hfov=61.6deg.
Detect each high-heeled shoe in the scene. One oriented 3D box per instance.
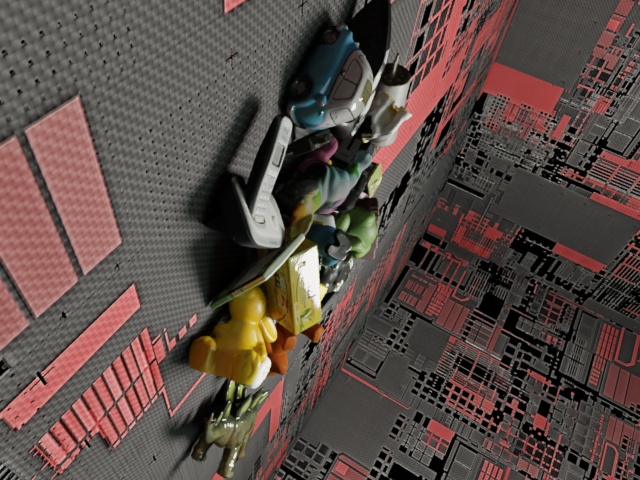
[{"bbox_3d":[0.075,-0.285,0.917,0.248,0.086,0.145,-63,169,22],"label":"high-heeled shoe"}]

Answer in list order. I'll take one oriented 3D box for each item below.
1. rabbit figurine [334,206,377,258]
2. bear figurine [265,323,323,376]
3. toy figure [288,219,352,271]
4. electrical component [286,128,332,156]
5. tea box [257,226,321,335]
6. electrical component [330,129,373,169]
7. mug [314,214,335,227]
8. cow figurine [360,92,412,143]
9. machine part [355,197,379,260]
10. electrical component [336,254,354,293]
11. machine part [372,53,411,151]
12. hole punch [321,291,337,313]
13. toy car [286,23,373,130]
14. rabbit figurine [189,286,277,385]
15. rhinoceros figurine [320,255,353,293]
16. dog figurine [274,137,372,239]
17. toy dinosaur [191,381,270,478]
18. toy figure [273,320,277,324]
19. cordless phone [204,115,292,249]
[{"bbox_3d":[0.049,0.002,1.239,0.170,0.121,0.159,-31,180,-24],"label":"rabbit figurine"},{"bbox_3d":[-0.091,0.254,1.238,0.120,0.132,0.195,-5,121,-42],"label":"bear figurine"},{"bbox_3d":[-0.009,0.011,1.007,0.082,0.180,0.089,-31,112,-26],"label":"toy figure"},{"bbox_3d":[-0.012,-0.154,0.842,0.063,0.094,0.021,-37,110,-43],"label":"electrical component"},{"bbox_3d":[-0.054,0.073,0.967,0.068,0.098,0.169,-27,130,-32],"label":"tea box"},{"bbox_3d":[0.069,-0.187,1.075,0.119,0.075,0.047,-57,165,-6],"label":"electrical component"},{"bbox_3d":[-0.002,-0.003,1.133,0.109,0.081,0.107,-107,-159,-84],"label":"mug"},{"bbox_3d":[0.110,-0.225,1.018,0.098,0.068,0.167,-50,-170,11],"label":"cow figurine"},{"bbox_3d":[0.115,-0.031,1.415,0.179,0.056,0.179,-176,-92,-87],"label":"machine part"},{"bbox_3d":[0.042,0.094,1.525,0.134,0.058,0.114,-57,163,-18],"label":"electrical component"},{"bbox_3d":[0.140,-0.283,1.141,0.079,0.079,0.243,-53,163,-33],"label":"machine part"},{"bbox_3d":[-0.039,0.144,1.322,0.116,0.092,0.142,-34,-170,40],"label":"hole punch"},{"bbox_3d":[0.027,-0.229,0.803,0.161,0.103,0.109,-60,166,1],"label":"toy car"},{"bbox_3d":[-0.131,0.160,0.950,0.162,0.122,0.173,34,65,-68],"label":"rabbit figurine"},{"bbox_3d":[0.026,0.056,1.392,0.112,0.073,0.190,-17,136,-56],"label":"rhinoceros figurine"},{"bbox_3d":[-0.014,-0.074,0.947,0.219,0.109,0.191,-48,163,-30],"label":"dog figurine"},{"bbox_3d":[-0.199,0.403,1.183,0.471,0.105,0.198,73,39,-82],"label":"toy dinosaur"},{"bbox_3d":[-0.075,0.116,1.165,0.154,0.064,0.058,-54,-158,-12],"label":"toy figure"},{"bbox_3d":[-0.076,-0.082,0.766,0.184,0.089,0.146,-68,165,4],"label":"cordless phone"}]
